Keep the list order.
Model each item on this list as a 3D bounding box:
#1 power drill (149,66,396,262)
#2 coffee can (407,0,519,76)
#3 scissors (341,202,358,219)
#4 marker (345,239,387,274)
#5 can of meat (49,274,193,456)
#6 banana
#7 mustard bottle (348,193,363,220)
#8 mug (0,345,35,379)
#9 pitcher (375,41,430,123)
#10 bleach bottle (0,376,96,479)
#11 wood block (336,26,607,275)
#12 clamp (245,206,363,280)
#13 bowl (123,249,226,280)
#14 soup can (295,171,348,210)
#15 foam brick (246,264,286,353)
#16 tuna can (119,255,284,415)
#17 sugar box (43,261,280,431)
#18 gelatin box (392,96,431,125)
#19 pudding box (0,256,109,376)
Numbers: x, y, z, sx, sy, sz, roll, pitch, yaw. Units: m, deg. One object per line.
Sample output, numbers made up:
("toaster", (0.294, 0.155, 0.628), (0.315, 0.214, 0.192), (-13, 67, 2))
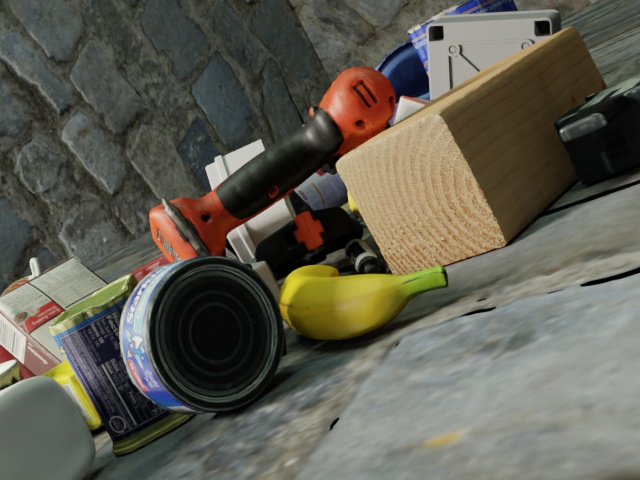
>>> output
("power drill", (-0.034, -0.044, 0.776), (0.187, 0.057, 0.184), (-39, -4, -11))
("coffee can", (0.157, -0.156, 1.004), (0.103, 0.140, 0.103), (-26, 6, 3))
("scissors", (-0.001, -0.016, 1.100), (0.096, 0.016, 0.202), (-34, 9, -21))
("marker", (0.032, 0.015, 0.755), (0.020, 0.020, 0.121), (-28, 7, 0))
("can of meat", (-0.118, 0.072, 0.646), (0.057, 0.084, 0.102), (-29, 7, -4))
("banana", (0.009, 0.036, 0.641), (0.069, 0.037, 0.198), (-10, 3, -18))
("mustard bottle", (0.071, -0.042, 0.837), (0.096, 0.058, 0.191), (-3, 11, 6))
("mug", (-0.254, 0.109, 0.894), (0.117, 0.081, 0.093), (-34, 10, -41))
("pitcher", (0.096, -0.130, 1.186), (0.145, 0.149, 0.243), (-45, 8, -12))
("bleach bottle", (-0.250, 0.160, 0.609), (0.251, 0.068, 0.102), (-27, 7, 24))
("wood block", (0.116, -0.064, 0.721), (0.091, 0.090, 0.205), (-22, 9, 43))
("clamp", (-0.006, 0.001, 0.842), (0.120, 0.039, 0.172), (-31, -1, -16))
("bowl", (-0.150, 0.049, 1.040), (0.162, 0.055, 0.162), (-27, 7, 3))
("soup can", (-0.012, -0.049, 1.181), (0.069, 0.068, 0.102), (-21, 11, 44))
("foam brick", (-0.056, 0.052, 0.677), (0.051, 0.053, 0.078), (-26, 7, 0))
("tuna can", (-0.063, 0.051, 0.578), (0.086, 0.086, 0.034), (-32, 10, -33))
("sugar box", (-0.117, 0.075, 0.771), (0.175, 0.048, 0.094), (-34, 10, -36))
("gelatin box", (0.113, -0.091, 0.872), (0.089, 0.030, 0.073), (21, 13, 20))
("pudding box", (-0.192, 0.071, 0.843), (0.089, 0.114, 0.039), (-33, -28, -44))
